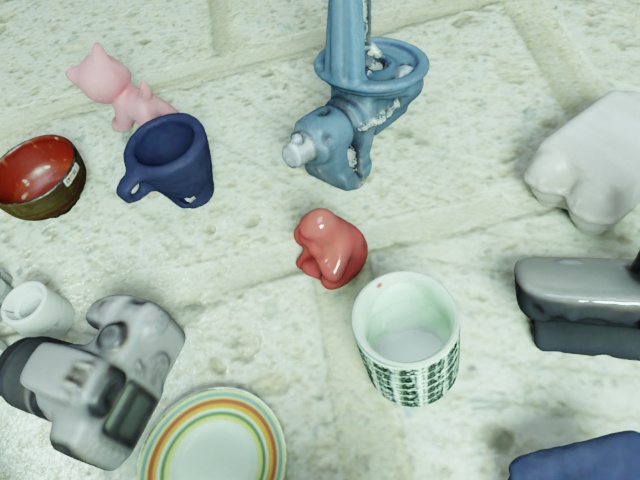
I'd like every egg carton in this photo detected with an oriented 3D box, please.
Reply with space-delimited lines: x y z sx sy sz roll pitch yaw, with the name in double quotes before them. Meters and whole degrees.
"egg carton" 0.275 -0.076 0.543 0.150 0.069 0.107 -36 55 -12

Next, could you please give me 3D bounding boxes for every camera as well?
"camera" -0.218 0.113 0.517 0.136 0.101 0.143 11 59 21

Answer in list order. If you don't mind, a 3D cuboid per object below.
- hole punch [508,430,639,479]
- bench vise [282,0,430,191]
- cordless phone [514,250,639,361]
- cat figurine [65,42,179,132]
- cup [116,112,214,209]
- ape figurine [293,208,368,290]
"hole punch" 0.177 0.190 0.370 0.101 0.091 0.108 -11 54 7
"bench vise" 0.039 -0.166 0.571 0.121 0.220 0.207 9 59 20
"cordless phone" 0.224 0.012 0.423 0.147 0.185 0.094 -1 56 14
"cat figurine" -0.252 -0.191 0.725 0.127 0.118 0.067 22 64 26
"cup" -0.163 -0.068 0.632 0.091 0.095 0.118 26 65 28
"ape figurine" 0.005 0.002 0.543 0.076 0.092 0.077 -14 54 5
